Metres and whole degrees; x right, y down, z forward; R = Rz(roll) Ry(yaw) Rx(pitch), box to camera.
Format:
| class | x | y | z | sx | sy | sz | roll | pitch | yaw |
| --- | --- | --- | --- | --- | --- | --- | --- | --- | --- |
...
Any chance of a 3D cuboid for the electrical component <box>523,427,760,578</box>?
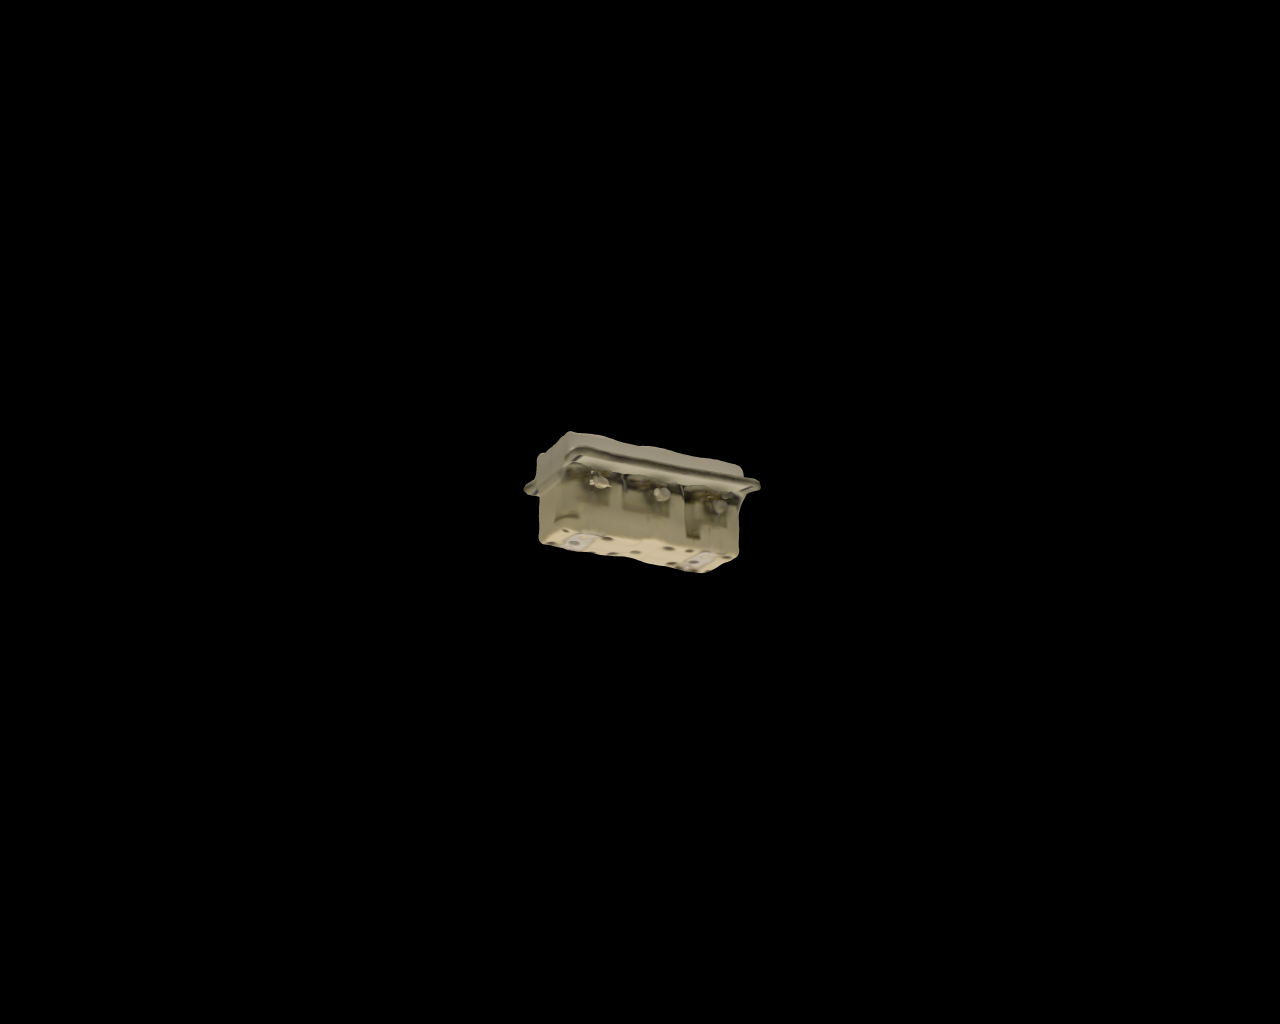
| class | x | y | z | sx | sy | sz | roll | pitch | yaw |
| --- | --- | --- | --- | --- | --- | --- | --- | --- | --- |
| electrical component | 0.001 | -0.003 | 0.650 | 0.121 | 0.063 | 0.078 | 11 | -23 | -27 |
